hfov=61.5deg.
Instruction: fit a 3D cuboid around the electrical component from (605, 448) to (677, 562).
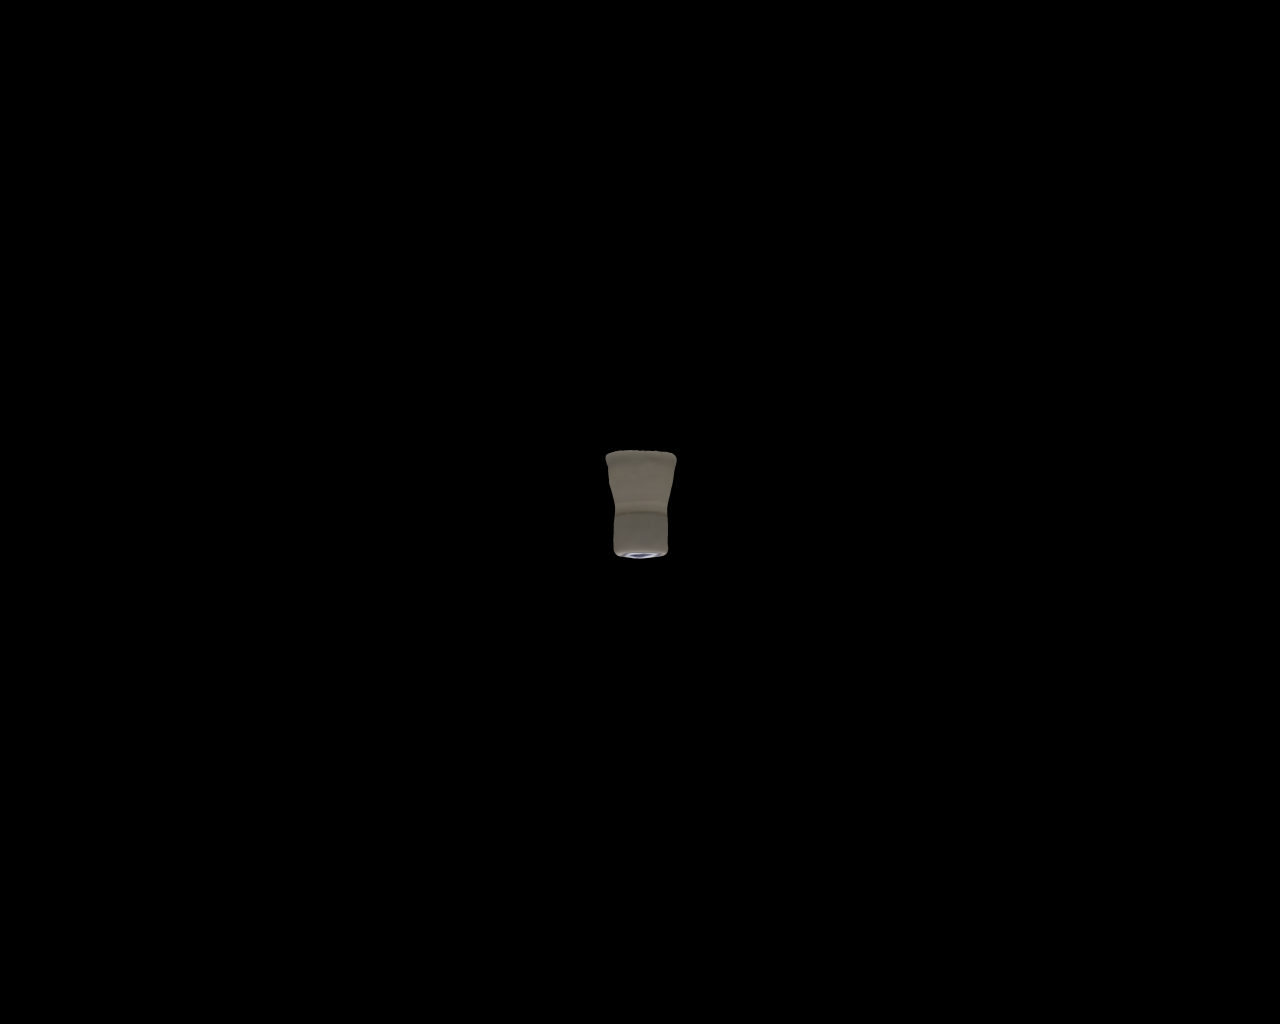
[{"bbox_3d":[0.001,-0.003,0.650,0.044,0.065,0.044,0,-9,0],"label":"electrical component"}]
